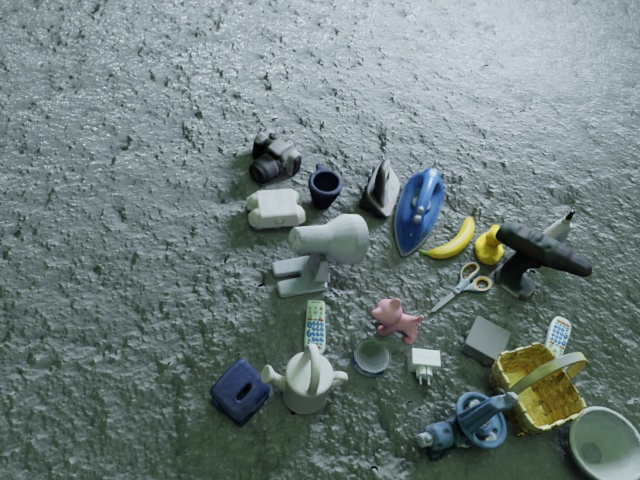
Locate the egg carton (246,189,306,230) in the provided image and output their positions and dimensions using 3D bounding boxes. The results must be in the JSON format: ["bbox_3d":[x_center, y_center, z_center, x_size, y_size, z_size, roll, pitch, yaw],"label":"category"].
[{"bbox_3d":[-0.115,-0.078,1.495,0.150,0.069,0.107,-6,57,-12],"label":"egg carton"}]

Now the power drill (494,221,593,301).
[{"bbox_3d":[0.525,0.059,1.414,0.229,0.208,0.076,36,58,16],"label":"power drill"}]

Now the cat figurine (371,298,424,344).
[{"bbox_3d":[0.179,0.179,1.335,0.128,0.118,0.067,13,55,1],"label":"cat figurine"}]

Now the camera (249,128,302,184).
[{"bbox_3d":[-0.140,-0.229,1.576,0.143,0.101,0.137,38,59,17],"label":"camera"}]

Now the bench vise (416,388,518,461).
[{"bbox_3d":[0.306,0.379,1.154,0.208,0.220,0.121,-29,64,-25],"label":"bench vise"}]

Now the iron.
[{"bbox_3d":[0.267,-0.089,1.517,0.118,0.141,0.258,19,55,5],"label":"iron"}]

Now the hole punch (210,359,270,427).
[{"bbox_3d":[-0.164,0.319,1.202,0.101,0.091,0.109,35,58,15],"label":"hole punch"}]

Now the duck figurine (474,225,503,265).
[{"bbox_3d":[0.456,0.008,1.513,0.077,0.086,0.104,16,55,3],"label":"duck figurine"}]

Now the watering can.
[{"bbox_3d":[-0.031,0.285,1.183,0.173,0.194,0.100,-18,60,-19],"label":"watering can"}]

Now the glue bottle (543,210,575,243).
[{"bbox_3d":[0.627,-0.024,1.508,0.078,0.173,0.037,-13,58,-16],"label":"glue bottle"}]

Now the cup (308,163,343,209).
[{"bbox_3d":[0.006,-0.138,1.540,0.092,0.095,0.117,-11,58,-15],"label":"cup"}]

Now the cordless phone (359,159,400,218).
[{"bbox_3d":[0.174,-0.163,1.527,0.094,0.185,0.148,18,55,4],"label":"cordless phone"}]

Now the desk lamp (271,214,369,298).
[{"bbox_3d":[-0.001,0.034,1.348,0.203,0.213,0.117,-11,58,-15],"label":"desk lamp"}]

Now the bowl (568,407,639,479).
[{"bbox_3d":[0.605,0.453,1.238,0.167,0.075,0.167,4,55,-6],"label":"bowl"}]
